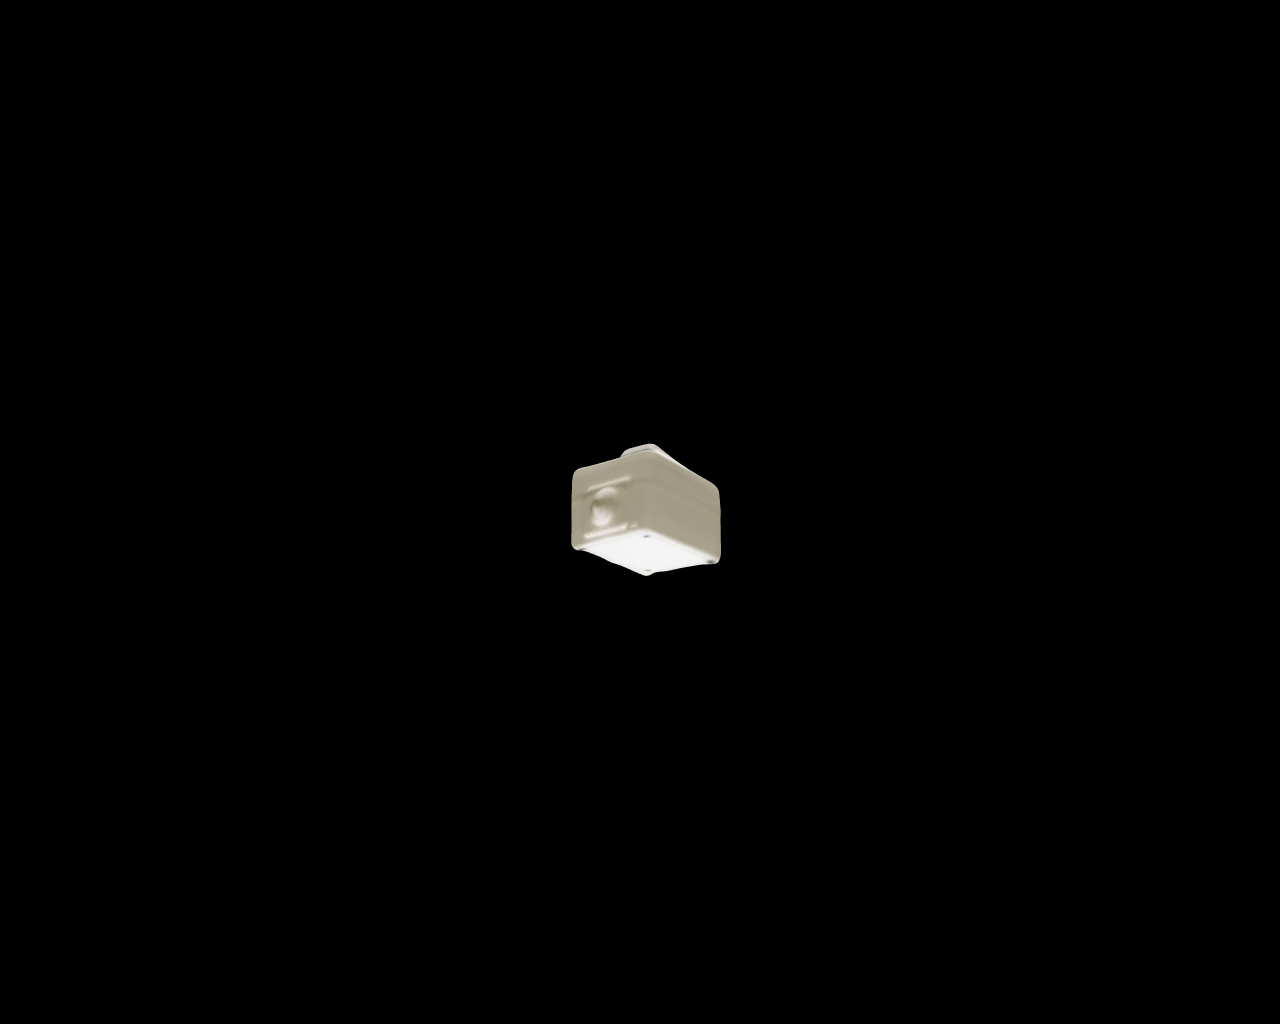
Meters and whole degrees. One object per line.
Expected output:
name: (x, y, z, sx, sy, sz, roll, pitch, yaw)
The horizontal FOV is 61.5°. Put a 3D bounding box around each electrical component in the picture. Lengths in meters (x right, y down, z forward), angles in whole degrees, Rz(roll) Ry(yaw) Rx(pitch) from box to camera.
electrical component: (0.001, -0.003, 0.650, 0.061, 0.061, 0.096, -14, -24, 33)
